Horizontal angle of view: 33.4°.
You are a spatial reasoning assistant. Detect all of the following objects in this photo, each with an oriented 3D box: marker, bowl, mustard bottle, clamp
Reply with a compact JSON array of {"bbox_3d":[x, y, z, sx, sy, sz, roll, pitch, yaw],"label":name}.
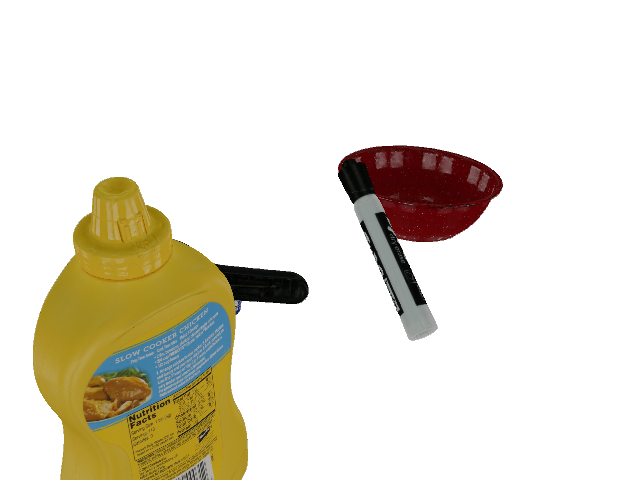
[{"bbox_3d":[0.039,0.003,0.653,0.020,0.121,0.020,-20,-19,-7],"label":"marker"},{"bbox_3d":[0.096,-0.042,1.053,0.162,0.055,0.162,4,24,-2],"label":"bowl"},{"bbox_3d":[-0.082,0.056,0.488,0.096,0.192,0.058,-27,44,-32],"label":"mustard bottle"},{"bbox_3d":[-0.097,0.031,0.813,0.172,0.039,0.120,29,33,34],"label":"clamp"}]

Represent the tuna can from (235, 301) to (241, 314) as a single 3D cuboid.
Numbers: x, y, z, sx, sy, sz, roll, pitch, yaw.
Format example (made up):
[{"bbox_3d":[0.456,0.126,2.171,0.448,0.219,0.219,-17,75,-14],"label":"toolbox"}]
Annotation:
[{"bbox_3d":[-0.124,0.055,1.115,0.086,0.034,0.086,6,13,-2],"label":"tuna can"}]
